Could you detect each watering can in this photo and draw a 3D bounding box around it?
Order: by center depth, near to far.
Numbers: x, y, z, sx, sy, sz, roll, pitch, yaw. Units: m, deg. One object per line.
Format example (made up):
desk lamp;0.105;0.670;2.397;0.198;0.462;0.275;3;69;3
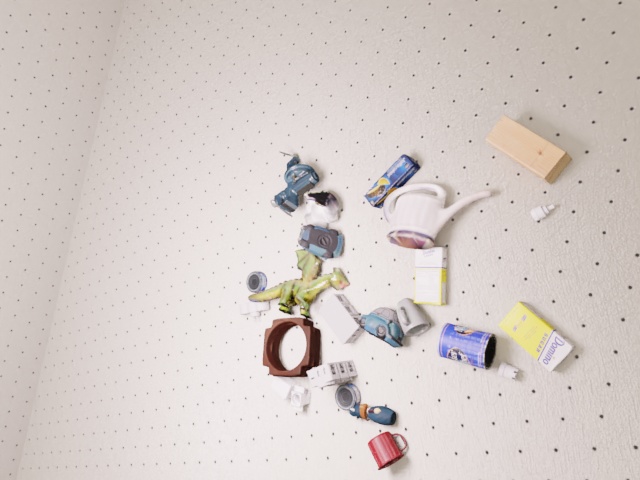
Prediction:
watering can;0.337;-0.075;1.580;0.348;0.102;0.227;5;68;38

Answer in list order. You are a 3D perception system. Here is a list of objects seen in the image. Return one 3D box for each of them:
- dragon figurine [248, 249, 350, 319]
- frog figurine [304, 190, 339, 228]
dragon figurine;-0.081;0.146;1.881;0.411;0.120;0.246;8;69;34
frog figurine;0.006;-0.094;1.861;0.138;0.125;0.156;20;131;28
